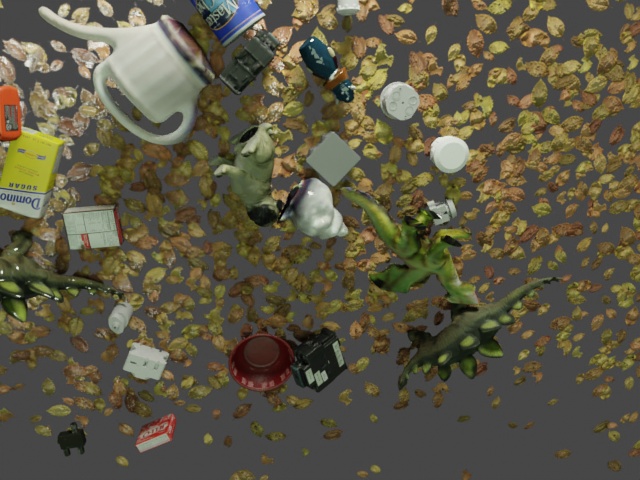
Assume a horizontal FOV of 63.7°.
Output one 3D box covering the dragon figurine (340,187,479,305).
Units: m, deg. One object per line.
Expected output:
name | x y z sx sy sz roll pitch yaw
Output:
dragon figurine | 0.196 0.040 1.195 0.410 0.125 0.238 24 124 -3

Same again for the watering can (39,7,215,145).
watering can | -0.355 -0.354 1.004 0.224 0.105 0.344 -37 108 5

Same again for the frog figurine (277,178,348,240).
frog figurine | 0.003 -0.057 1.133 0.158 0.140 0.120 29 121 -14
